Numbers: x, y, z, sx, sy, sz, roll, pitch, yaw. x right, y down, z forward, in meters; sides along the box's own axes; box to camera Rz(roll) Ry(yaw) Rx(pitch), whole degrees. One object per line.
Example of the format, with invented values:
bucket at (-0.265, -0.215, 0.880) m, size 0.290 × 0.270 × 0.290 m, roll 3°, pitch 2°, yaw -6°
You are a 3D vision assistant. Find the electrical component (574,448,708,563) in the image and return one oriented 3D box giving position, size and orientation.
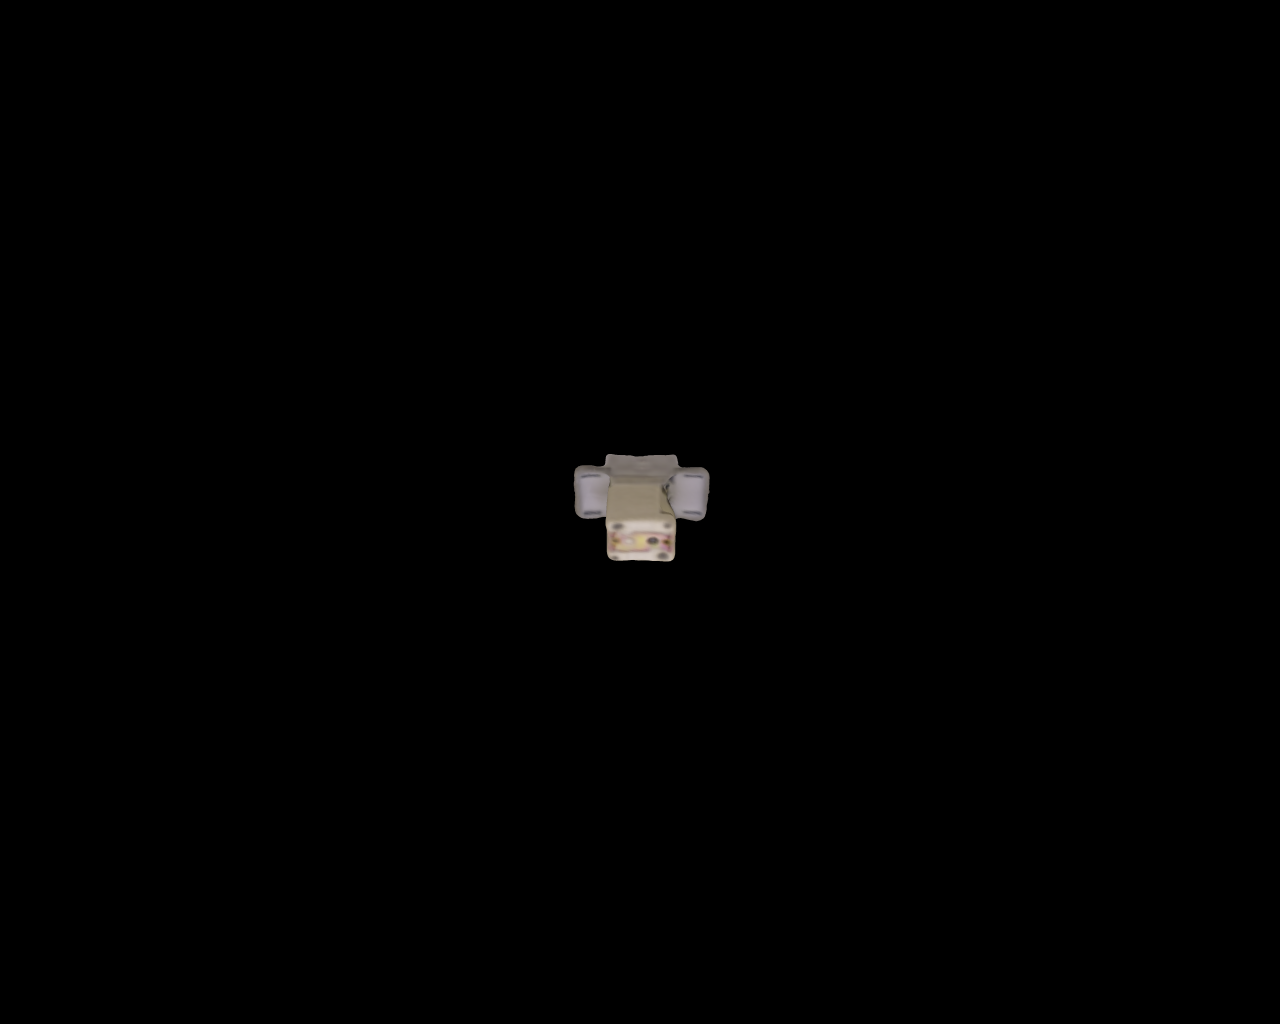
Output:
electrical component at (0.001, -0.003, 0.650) m, size 0.081 × 0.042 × 0.064 m, roll 0°, pitch 44°, yaw 0°
